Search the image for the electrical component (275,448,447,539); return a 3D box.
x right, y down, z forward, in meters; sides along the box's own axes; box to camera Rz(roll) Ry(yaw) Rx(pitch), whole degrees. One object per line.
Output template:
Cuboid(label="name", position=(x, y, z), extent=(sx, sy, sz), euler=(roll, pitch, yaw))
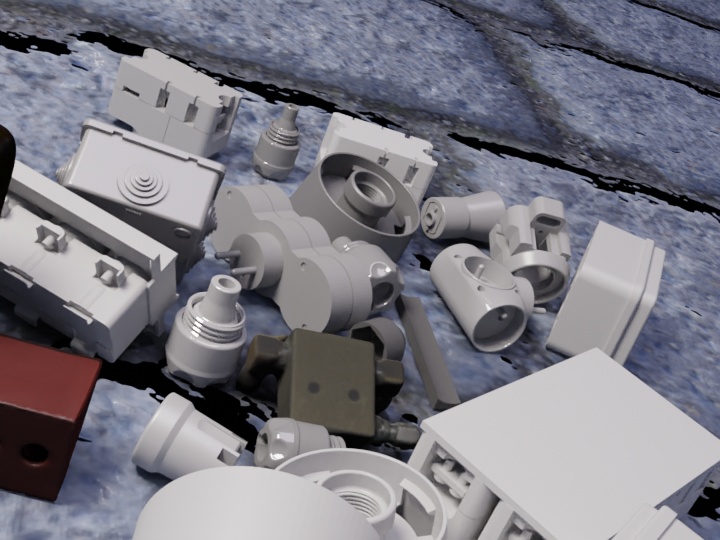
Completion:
Cuboid(label="electrical component", position=(-0.005, 0.134, 0.520), extent=(0.099, 0.064, 0.099), euler=(6, 26, -3))

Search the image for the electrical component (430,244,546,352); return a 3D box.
Cuboid(label="electrical component", position=(0.101, 0.021, 0.791), extent=(0.079, 0.044, 0.077), euler=(7, 32, -28))

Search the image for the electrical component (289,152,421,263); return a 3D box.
Cuboid(label="electrical component", position=(-0.005, -0.042, 0.830), extent=(0.099, 0.064, 0.099), euler=(23, 37, -19))

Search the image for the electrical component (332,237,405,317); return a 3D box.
Cuboid(label="electrical component", position=(0.000, 0.000, 0.755), extent=(0.043, 0.043, 0.062), euler=(1, 33, -35))

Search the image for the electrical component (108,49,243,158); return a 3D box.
Cuboid(label="electrical component", position=(-0.149, -0.129, 0.859), extent=(0.089, 0.055, 0.050), euler=(28, 28, 9))

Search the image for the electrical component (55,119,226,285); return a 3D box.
Cuboid(label="electrical component", position=(-0.138, -0.038, 0.665), extent=(0.100, 0.099, 0.048), euler=(19, 61, -10))

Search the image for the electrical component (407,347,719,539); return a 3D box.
Cuboid(label="electrical component", position=(0.119, 0.118, 0.617), extent=(0.105, 0.060, 0.186), euler=(39, 32, 29))

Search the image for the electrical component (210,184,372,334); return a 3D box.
Cuboid(label="electrical component", position=(-0.061, -0.007, 0.712), extent=(0.074, 0.052, 0.138), euler=(-7, 40, -44))

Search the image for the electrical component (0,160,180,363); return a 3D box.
Cuboid(label="electrical component", position=(-0.171, -0.005, 0.608), extent=(0.121, 0.078, 0.063), euler=(29, 56, 12))

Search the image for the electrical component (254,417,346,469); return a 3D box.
Cuboid(label="electrical component", position=(-0.023, 0.100, 0.573), extent=(0.061, 0.035, 0.035), euler=(14, 29, -22))

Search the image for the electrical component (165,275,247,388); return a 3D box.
Cuboid(label="electrical component", position=(-0.085, 0.033, 0.615), extent=(0.043, 0.062, 0.043), euler=(18, 28, -10))

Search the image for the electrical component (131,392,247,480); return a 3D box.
Cuboid(label="electrical component", position=(-0.085, 0.090, 0.541), extent=(0.046, 0.040, 0.040), euler=(30, 28, 1))

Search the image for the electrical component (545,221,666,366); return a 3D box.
Cuboid(label="electrical component", position=(0.190, 0.020, 0.823), extent=(0.057, 0.078, 0.113), euler=(24, 28, 9))

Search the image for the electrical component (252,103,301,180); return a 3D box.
Cuboid(label="electrical component", position=(-0.064, -0.106, 0.874), extent=(0.035, 0.061, 0.035), euler=(18, 28, -10))

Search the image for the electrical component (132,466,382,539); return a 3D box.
Cuboid(label="electrical component", position=(-0.045, 0.137, 0.419), extent=(0.108, 0.108, 0.060), euler=(21, 34, -4))

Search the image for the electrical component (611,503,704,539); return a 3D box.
Cuboid(label="electrical component", position=(0.104, 0.171, 0.463), extent=(0.056, 0.108, 0.109), euler=(38, 31, 21))

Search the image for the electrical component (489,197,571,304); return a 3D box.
Cuboid(label="electrical component", position=(0.134, -0.010, 0.846), extent=(0.058, 0.078, 0.057), euler=(14, 50, -16))

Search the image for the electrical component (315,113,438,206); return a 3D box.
Cuboid(label="electrical component", position=(0.011, -0.085, 0.899), extent=(0.089, 0.055, 0.050), euler=(16, 28, -13))

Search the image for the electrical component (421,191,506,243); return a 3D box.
Cuboid(label="electrical component", position=(0.084, -0.044, 0.898), extent=(0.065, 0.044, 0.044), euler=(-3, 37, -32))
